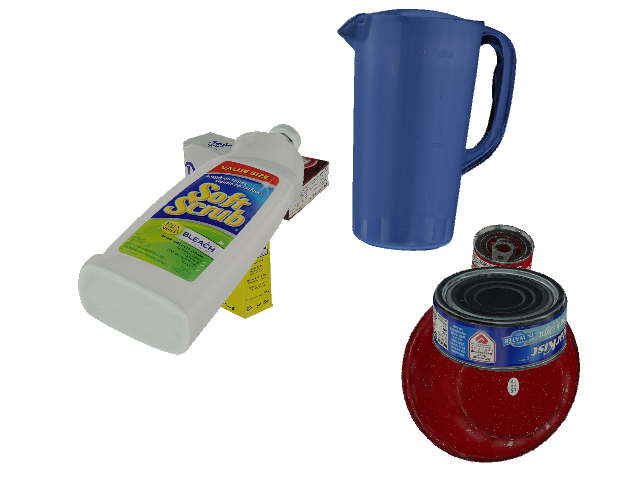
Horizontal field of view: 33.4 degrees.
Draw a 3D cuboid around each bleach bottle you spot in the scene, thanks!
[{"bbox_3d":[-0.089,-0.021,0.887,0.102,0.068,0.250,24,47,10],"label":"bleach bottle"}]

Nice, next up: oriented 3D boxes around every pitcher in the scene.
[{"bbox_3d":[0.105,-0.117,1.114,0.149,0.243,0.144,12,15,33],"label":"pitcher"}]

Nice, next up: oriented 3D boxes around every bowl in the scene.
[{"bbox_3d":[0.153,0.117,0.906,0.162,0.162,0.055,0,5,-9],"label":"bowl"}]

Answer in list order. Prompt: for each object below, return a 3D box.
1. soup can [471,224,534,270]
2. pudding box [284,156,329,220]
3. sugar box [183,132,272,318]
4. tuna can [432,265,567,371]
[{"bbox_3d":[0.206,0.043,1.226,0.068,0.102,0.068,-1,39,0],"label":"soup can"},{"bbox_3d":[-0.052,-0.070,1.309,0.090,0.039,0.113,12,33,23],"label":"pudding box"},{"bbox_3d":[-0.096,-0.016,1.109,0.048,0.176,0.093,-23,29,-38],"label":"sugar box"},{"bbox_3d":[0.115,0.048,0.683,0.086,0.034,0.086,-3,23,1],"label":"tuna can"}]
